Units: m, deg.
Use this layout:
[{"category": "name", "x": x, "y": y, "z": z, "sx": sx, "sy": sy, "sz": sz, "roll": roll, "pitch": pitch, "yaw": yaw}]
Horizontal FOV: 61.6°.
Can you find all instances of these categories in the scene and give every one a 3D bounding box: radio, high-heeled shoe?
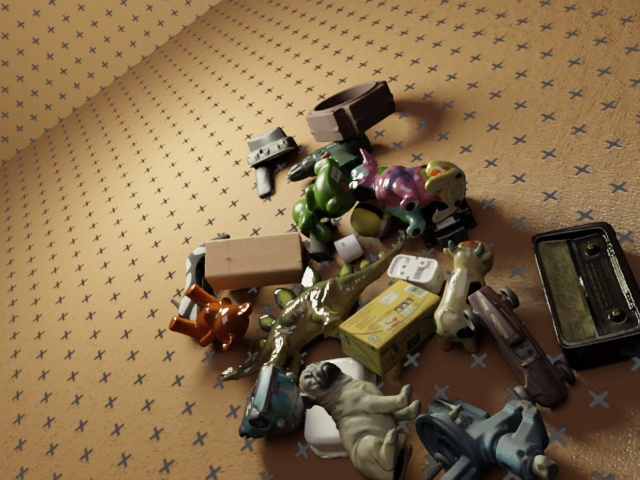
[{"category": "radio", "x": 0.430, "y": 0.081, "z": 0.857, "sx": 0.131, "sy": 0.073, "sz": 0.230, "roll": -15, "pitch": 46, "yaw": 21}, {"category": "high-heeled shoe", "x": -0.263, "y": 0.095, "z": 1.291, "sx": 0.145, "sy": 0.086, "sz": 0.249, "roll": 21, "pitch": 70, "yaw": 39}]

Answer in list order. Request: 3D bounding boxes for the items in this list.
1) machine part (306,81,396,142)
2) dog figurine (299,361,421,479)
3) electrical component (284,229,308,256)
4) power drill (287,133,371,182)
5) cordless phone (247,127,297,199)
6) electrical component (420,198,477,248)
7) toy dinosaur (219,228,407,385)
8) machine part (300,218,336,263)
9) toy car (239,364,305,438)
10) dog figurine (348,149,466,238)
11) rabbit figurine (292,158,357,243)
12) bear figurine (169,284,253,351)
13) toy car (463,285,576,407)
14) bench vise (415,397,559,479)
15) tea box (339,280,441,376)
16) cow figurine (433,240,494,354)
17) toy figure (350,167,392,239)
[{"category": "machine part", "x": 0.078, "y": -0.338, "z": 1.408, "sx": 0.201, "sy": 0.087, "sz": 0.202, "roll": -36, "pitch": 26, "yaw": -24}, {"category": "dog figurine", "x": 0.043, "y": 0.284, "z": 0.830, "sx": 0.191, "sy": 0.121, "sz": 0.172, "roll": 5, "pitch": 49, "yaw": 25}, {"category": "electrical component", "x": -0.078, "y": 0.025, "z": 1.258, "sx": 0.102, "sy": 0.045, "sz": 0.078, "roll": -47, "pitch": 42, "yaw": -13}, {"category": "power drill", "x": 0.035, "y": -0.179, "z": 1.339, "sx": 0.232, "sy": 0.085, "sz": 0.207, "roll": -29, "pitch": 24, "yaw": 0}, {"category": "cordless phone", "x": -0.130, "y": -0.210, "z": 1.498, "sx": 0.147, "sy": 0.088, "sz": 0.184, "roll": -21, "pitch": 55, "yaw": 14}, {"category": "electrical component", "x": 0.251, "y": -0.048, "z": 1.105, "sx": 0.115, "sy": 0.058, "sz": 0.134, "roll": -26, "pitch": 42, "yaw": 13}, {"category": "toy dinosaur", "x": 0.003, "y": 0.137, "z": 1.064, "sx": 0.471, "sy": 0.104, "sz": 0.199, "roll": -31, "pitch": 39, "yaw": -2}, {"category": "machine part", "x": -0.003, "y": -0.004, "z": 1.244, "sx": 0.084, "sy": 0.039, "sz": 0.139, "roll": -16, "pitch": 42, "yaw": 8}, {"category": "toy car", "x": -0.079, "y": 0.302, "z": 0.956, "sx": 0.103, "sy": 0.161, "sz": 0.109, "roll": 19, "pitch": 44, "yaw": -7}, {"category": "dog figurine", "x": 0.164, "y": -0.121, "z": 1.091, "sx": 0.191, "sy": 0.108, "sz": 0.219, "roll": -34, "pitch": 46, "yaw": -5}, {"category": "rabbit figurine", "x": 0.004, "y": -0.070, "z": 1.209, "sx": 0.170, "sy": 0.121, "sz": 0.159, "roll": -34, "pitch": 39, "yaw": 41}, {"category": "bear figurine", "x": -0.227, "y": 0.165, "z": 1.128, "sx": 0.120, "sy": 0.132, "sz": 0.196, "roll": -65, "pitch": 16, "yaw": -15}, {"category": "toy car", "x": 0.304, "y": 0.161, "z": 0.829, "sx": 0.089, "sy": 0.053, "sz": 0.202, "roll": -29, "pitch": 71, "yaw": -2}, {"category": "bench vise", "x": 0.198, "y": 0.314, "z": 0.746, "sx": 0.240, "sy": 0.128, "sz": 0.224, "roll": -33, "pitch": 31, "yaw": -24}, {"category": "tea box", "x": 0.128, "y": 0.151, "z": 0.952, "sx": 0.169, "sy": 0.068, "sz": 0.098, "roll": -32, "pitch": 36, "yaw": -29}, {"category": "cow figurine", "x": 0.250, "y": 0.084, "z": 0.932, "sx": 0.086, "sy": 0.127, "sz": 0.195, "roll": 8, "pitch": 60, "yaw": 34}, {"category": "toy figure", "x": 0.125, "y": -0.083, "z": 1.195, "sx": 0.089, "sy": 0.082, "sz": 0.180, "roll": 11, "pitch": 59, "yaw": 13}]
